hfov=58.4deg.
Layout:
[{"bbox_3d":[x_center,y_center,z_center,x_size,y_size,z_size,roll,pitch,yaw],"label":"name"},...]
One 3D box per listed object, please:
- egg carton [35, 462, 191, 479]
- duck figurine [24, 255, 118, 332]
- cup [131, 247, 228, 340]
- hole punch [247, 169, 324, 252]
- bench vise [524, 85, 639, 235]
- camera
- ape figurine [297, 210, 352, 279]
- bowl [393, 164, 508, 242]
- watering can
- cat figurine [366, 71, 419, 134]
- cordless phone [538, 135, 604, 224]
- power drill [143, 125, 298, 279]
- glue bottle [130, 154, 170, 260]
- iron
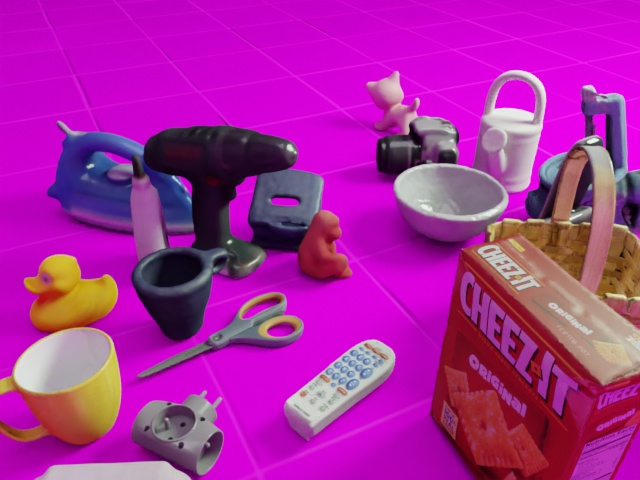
[{"bbox_3d":[-0.172,0.235,0.457,0.150,0.069,0.107,-2,35,-3],"label":"egg carton"},{"bbox_3d":[-0.305,0.056,0.698,0.105,0.086,0.077,-15,38,-21],"label":"duck figurine"},{"bbox_3d":[-0.158,0.064,0.681,0.118,0.095,0.091,-27,43,-34],"label":"cup"},{"bbox_3d":[-0.047,-0.045,0.841,0.108,0.091,0.101,4,35,6],"label":"hole punch"},{"bbox_3d":[0.422,-0.120,0.842,0.207,0.220,0.121,-6,35,-8],"label":"bench vise"},{"bbox_3d":[0.168,-0.167,1.010,0.137,0.101,0.143,-1,35,-2],"label":"camera"},{"bbox_3d":[0.007,0.003,0.772,0.076,0.092,0.078,2,35,2],"label":"ape figurine"},{"bbox_3d":[0.190,-0.046,0.859,0.167,0.075,0.167,0,35,0],"label":"bowl"},{"bbox_3d":[0.314,-0.180,0.948,0.100,0.194,0.173,6,35,9],"label":"watering can"},{"bbox_3d":[0.151,-0.276,1.151,0.067,0.118,0.127,-26,42,-32],"label":"cat figurine"},{"bbox_3d":[0.304,-0.048,0.767,0.148,0.185,0.093,-21,40,-27],"label":"cordless phone"},{"bbox_3d":[-0.126,-0.057,0.755,0.229,0.208,0.076,17,38,22],"label":"power drill"},{"bbox_3d":[-0.226,-0.034,0.751,0.037,0.173,0.078,-5,35,-7],"label":"glue bottle"},{"bbox_3d":[-0.291,-0.099,0.871,0.257,0.141,0.119,12,37,16],"label":"iron"}]
